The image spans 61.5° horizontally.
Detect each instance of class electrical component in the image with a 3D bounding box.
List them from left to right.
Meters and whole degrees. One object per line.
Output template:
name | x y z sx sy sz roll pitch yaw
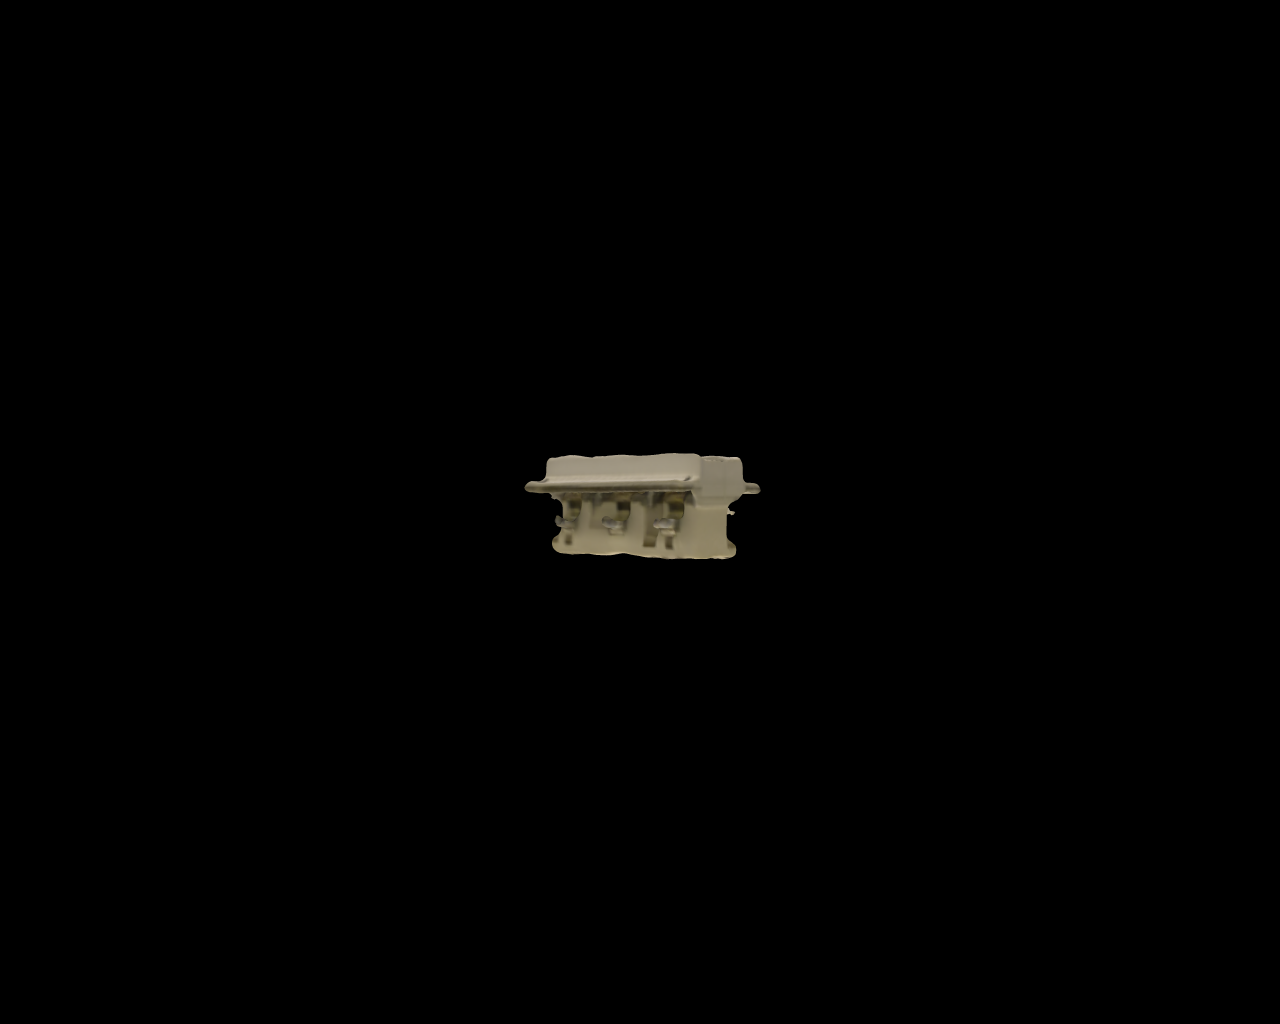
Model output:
electrical component | 0.001 -0.003 0.650 0.121 0.063 0.079 2 3 40
